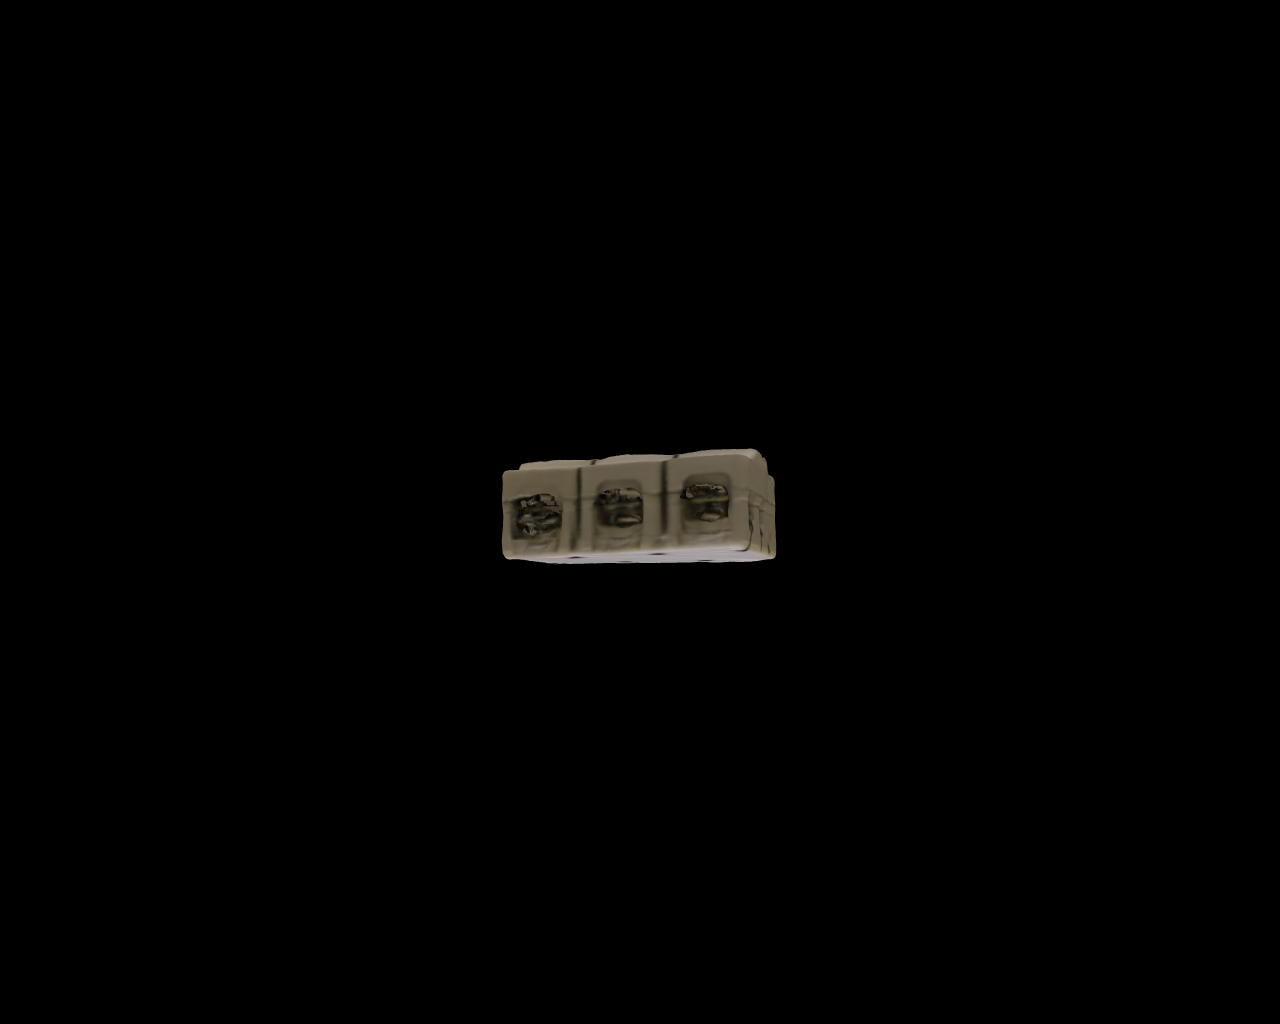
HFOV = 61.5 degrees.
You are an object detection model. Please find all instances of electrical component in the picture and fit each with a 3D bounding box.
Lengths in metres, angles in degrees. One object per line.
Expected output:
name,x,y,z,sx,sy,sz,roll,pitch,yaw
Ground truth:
electrical component,0.001,-0.003,0.650,0.150,0.061,0.089,-2,-7,18
